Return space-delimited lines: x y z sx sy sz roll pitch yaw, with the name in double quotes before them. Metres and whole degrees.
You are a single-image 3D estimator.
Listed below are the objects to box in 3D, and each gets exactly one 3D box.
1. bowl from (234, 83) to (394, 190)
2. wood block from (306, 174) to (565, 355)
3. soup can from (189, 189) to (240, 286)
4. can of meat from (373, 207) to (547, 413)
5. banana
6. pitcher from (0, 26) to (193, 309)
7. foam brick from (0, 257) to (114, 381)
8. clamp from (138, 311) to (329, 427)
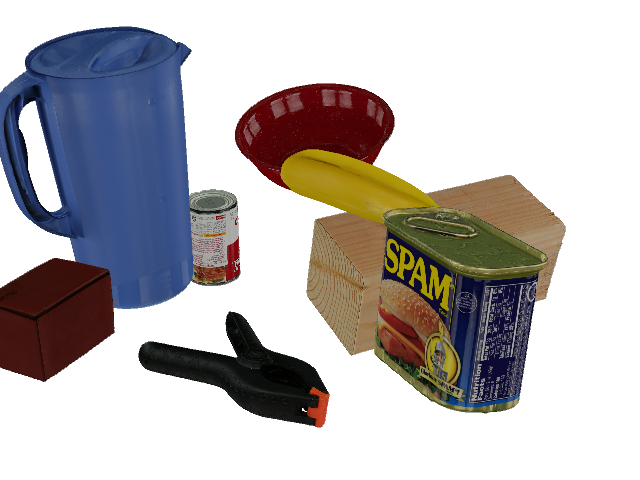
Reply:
"bowl" -0.004 -0.096 1.086 0.162 0.055 0.162 -4 39 3
"wood block" 0.102 0.017 0.951 0.205 0.090 0.091 -13 41 -24
"soup can" -0.135 -0.004 1.323 0.068 0.102 0.068 0 26 0
"can of meat" 0.072 0.036 0.584 0.057 0.084 0.102 -4 20 -26
"banana" 0.017 -0.038 0.792 0.069 0.037 0.198 39 -10 -39
"pitcher" -0.190 -0.060 0.965 0.149 0.243 0.145 0 29 6
"foam brick" -0.190 0.053 0.749 0.053 0.051 0.078 12 28 27
"clamp" -0.057 0.108 0.917 0.172 0.039 0.120 21 31 25
